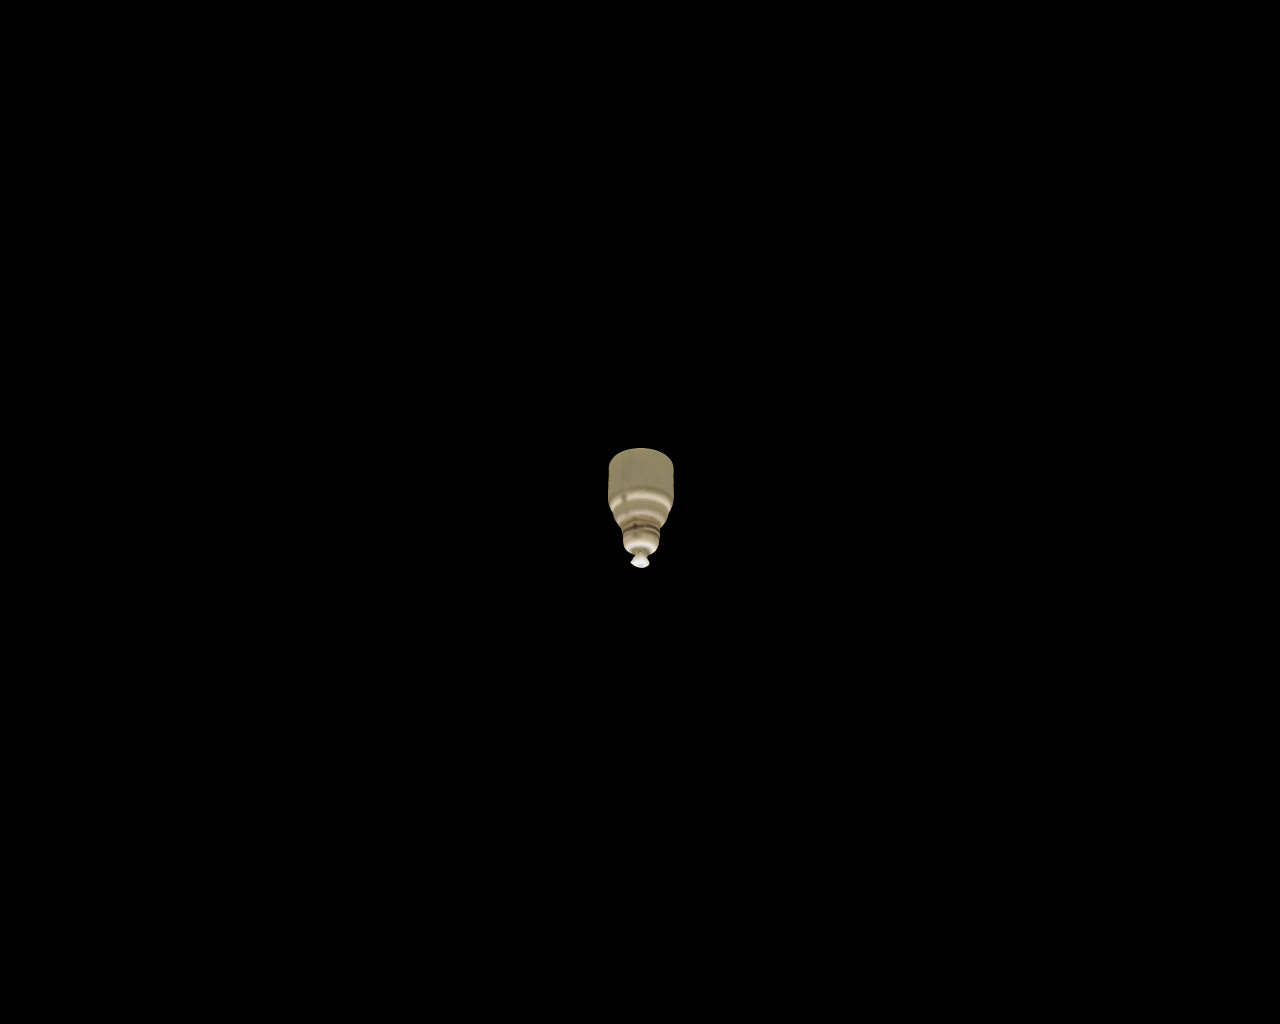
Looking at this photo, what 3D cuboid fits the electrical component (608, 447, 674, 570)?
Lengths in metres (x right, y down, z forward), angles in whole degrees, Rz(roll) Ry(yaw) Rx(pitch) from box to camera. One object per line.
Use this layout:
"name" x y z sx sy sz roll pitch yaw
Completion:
"electrical component" 0.001 -0.003 0.650 0.040 0.078 0.040 0 -29 0
